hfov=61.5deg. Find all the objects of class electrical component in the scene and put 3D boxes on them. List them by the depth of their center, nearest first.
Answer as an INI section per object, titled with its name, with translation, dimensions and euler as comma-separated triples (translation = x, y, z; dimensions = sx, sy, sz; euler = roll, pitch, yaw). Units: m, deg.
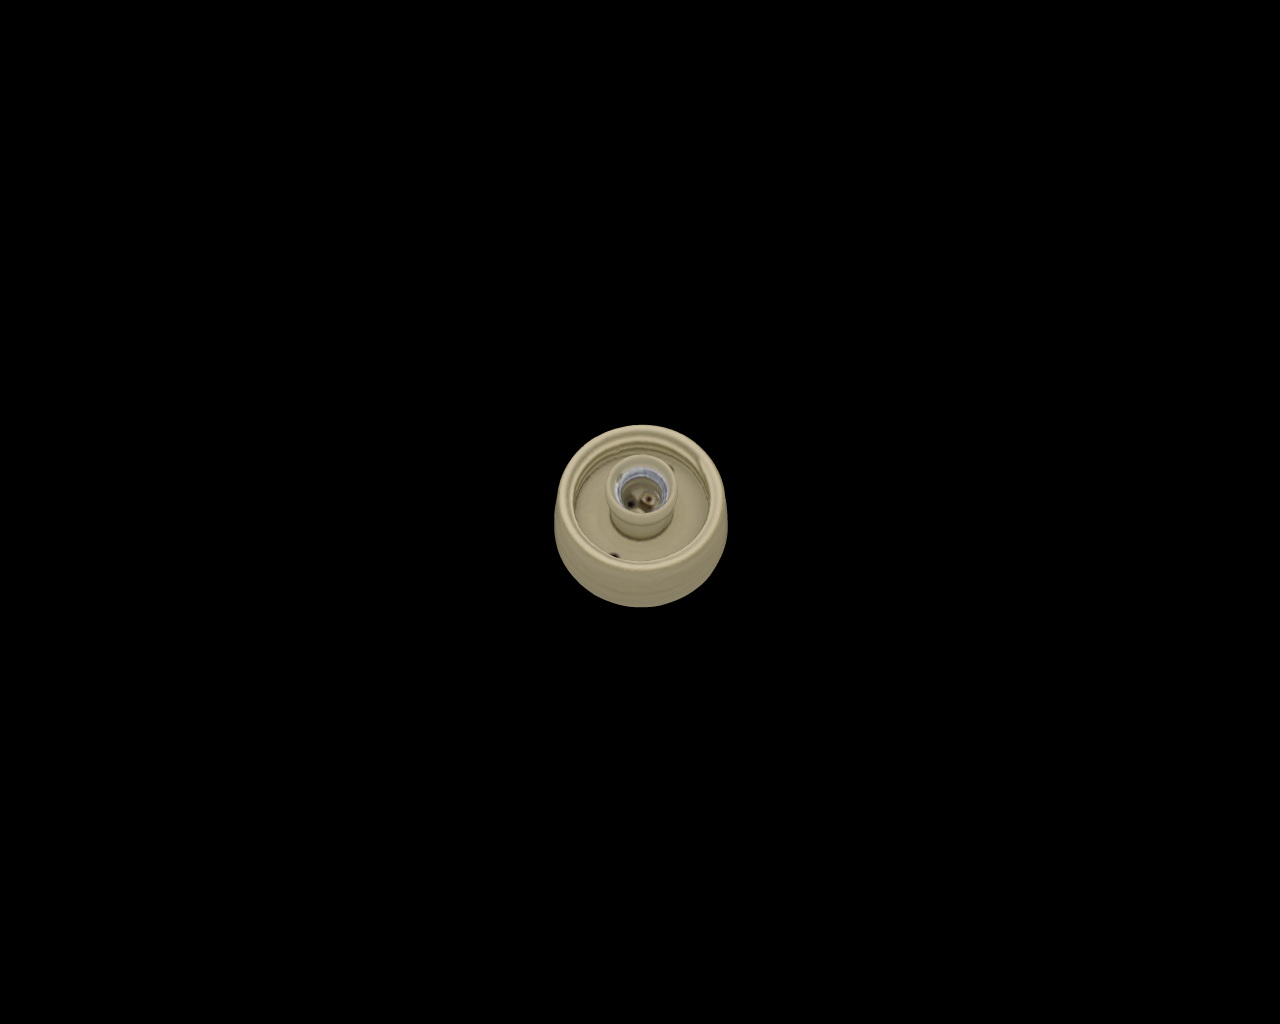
[electrical component]
translation = 0.001, -0.003, 0.650
dimensions = 0.108, 0.108, 0.060
euler = 0, -27, 0
